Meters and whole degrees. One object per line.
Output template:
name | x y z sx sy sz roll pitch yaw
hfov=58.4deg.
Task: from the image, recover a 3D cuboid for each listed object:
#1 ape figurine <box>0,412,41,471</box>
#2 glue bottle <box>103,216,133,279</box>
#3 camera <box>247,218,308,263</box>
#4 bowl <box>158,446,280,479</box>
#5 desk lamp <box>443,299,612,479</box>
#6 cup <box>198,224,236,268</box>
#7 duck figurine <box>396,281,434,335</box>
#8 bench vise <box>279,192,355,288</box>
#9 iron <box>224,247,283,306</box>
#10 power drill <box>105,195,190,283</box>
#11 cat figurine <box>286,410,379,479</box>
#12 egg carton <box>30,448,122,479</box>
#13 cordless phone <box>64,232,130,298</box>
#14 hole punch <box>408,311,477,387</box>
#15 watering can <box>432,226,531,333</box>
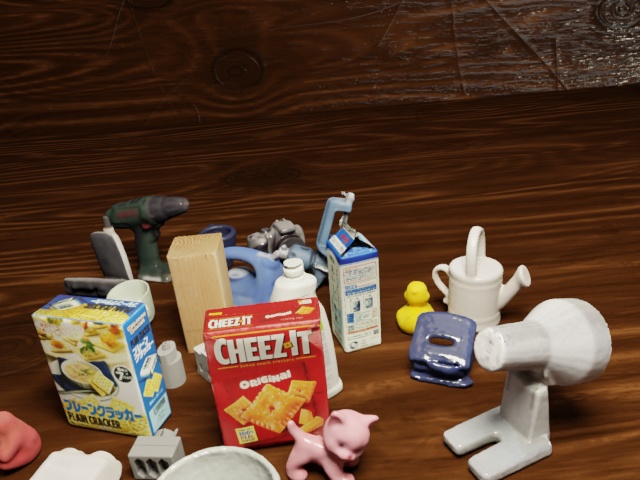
ape figurine | -0.462 0.293 0.849 0.076 0.092 0.077 -10 26 -11
glue bottle | -0.479 0.023 1.331 0.037 0.173 0.077 -25 32 -36
camera | -0.089 0.016 1.362 0.143 0.101 0.136 -15 27 -20
bowl | -0.127 0.342 0.707 0.167 0.075 0.167 -4 25 2
desk lamp | 0.282 0.195 0.785 0.204 0.214 0.117 -16 27 -22
cup | -0.248 0.017 1.396 0.092 0.095 0.117 -14 27 -19
duck figurine | 0.185 0.124 1.103 0.077 0.086 0.105 4 26 18
bench vise | 0.014 0.009 1.219 0.207 0.220 0.121 -9 26 -10
iron | -0.177 0.072 1.212 0.257 0.141 0.119 7 28 24
power drill | -0.389 -0.009 1.341 0.229 0.209 0.076 5 27 19
cat figurine | 0.015 0.271 0.781 0.127 0.118 0.067 2 26 13
egg carton | -0.334 0.342 0.749 0.107 0.069 0.150 1 26 12
cordless phone | -0.481 0.063 1.233 0.147 0.185 0.094 -1 25 9
hole punch | 0.209 0.183 0.967 0.108 0.091 0.101 5 27 21
watering can | 0.300 0.067 1.076 0.172 0.194 0.101 -2 25 7
